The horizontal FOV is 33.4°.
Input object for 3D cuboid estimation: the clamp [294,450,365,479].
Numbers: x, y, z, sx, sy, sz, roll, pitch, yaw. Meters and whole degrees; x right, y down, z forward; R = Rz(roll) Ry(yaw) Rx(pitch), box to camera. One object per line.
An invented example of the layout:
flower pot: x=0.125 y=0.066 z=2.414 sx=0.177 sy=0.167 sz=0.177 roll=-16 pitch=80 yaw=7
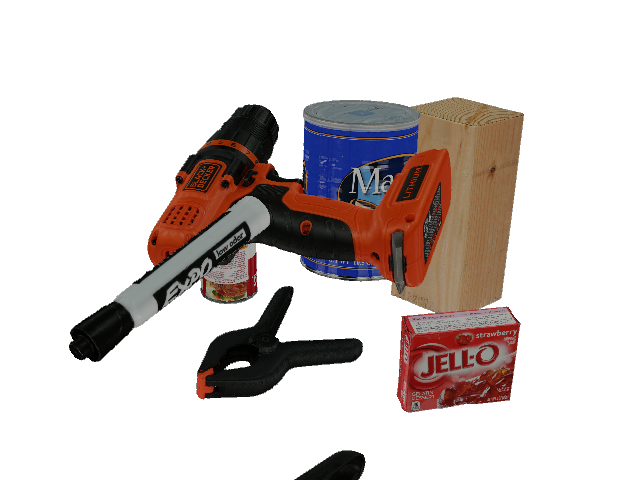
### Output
clamp: x=-0.055 y=0.189 z=0.636 sx=0.210 sy=0.036 sz=0.164 roll=-4 pitch=29 yaw=1

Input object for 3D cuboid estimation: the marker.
marker: x=-0.069 y=0.017 z=0.496 sx=0.020 sy=0.020 sz=0.120 roll=0 pitch=31 yaw=46

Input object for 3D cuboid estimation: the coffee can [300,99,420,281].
coffee can: x=0.034 y=-0.047 z=0.952 sx=0.103 sy=0.140 sz=0.103 roll=2 pitch=19 yaw=-1

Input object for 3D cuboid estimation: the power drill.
power drill: x=-0.007 y=-0.034 z=0.745 sx=0.188 sy=0.057 sz=0.184 roll=5 pitch=41 yaw=17

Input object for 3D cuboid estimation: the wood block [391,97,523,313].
wood block: x=0.142 y=-0.035 z=1.116 sx=0.090 sy=0.206 sz=0.090 roll=21 pitch=27 yaw=39

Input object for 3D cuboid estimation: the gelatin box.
gelatin box: x=0.106 y=0.092 z=0.827 sx=0.089 sy=0.073 sz=0.030 roll=-5 pitch=29 yaw=-11

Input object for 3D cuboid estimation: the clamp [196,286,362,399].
clamp: x=-0.057 y=0.102 z=1.062 sx=0.171 sy=0.039 sz=0.120 roll=-16 pitch=36 yaw=-30

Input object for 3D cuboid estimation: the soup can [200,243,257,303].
soup can: x=-0.108 y=0.013 z=1.246 sx=0.068 sy=0.102 sz=0.068 roll=0 pitch=26 yaw=0
